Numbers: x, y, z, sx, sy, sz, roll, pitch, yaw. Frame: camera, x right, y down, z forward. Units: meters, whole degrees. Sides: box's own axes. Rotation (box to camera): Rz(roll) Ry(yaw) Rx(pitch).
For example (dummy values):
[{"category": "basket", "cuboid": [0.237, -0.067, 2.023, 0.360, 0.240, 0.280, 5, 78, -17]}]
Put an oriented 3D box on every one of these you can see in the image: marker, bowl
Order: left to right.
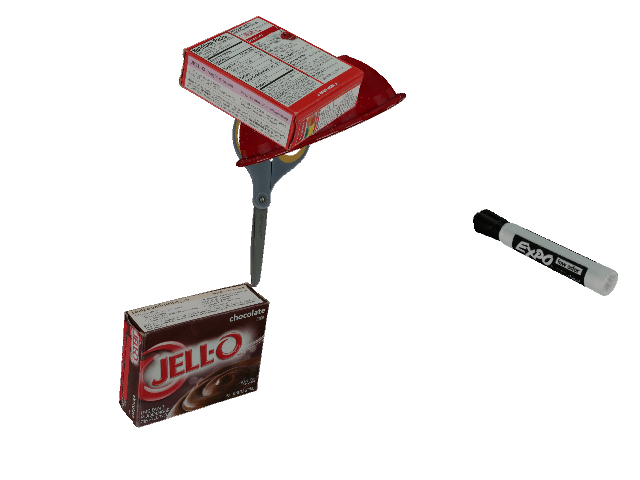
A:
[{"category": "bowl", "cuboid": [-0.010, -0.120, 0.936, 0.162, 0.055, 0.162, -22, 10, 4]}, {"category": "marker", "cuboid": [0.157, 0.006, 0.762, 0.020, 0.020, 0.121, 0, 23, -45]}]

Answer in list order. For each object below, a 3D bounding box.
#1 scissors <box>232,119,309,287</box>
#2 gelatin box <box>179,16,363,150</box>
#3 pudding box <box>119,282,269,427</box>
[{"category": "scissors", "cuboid": [-0.048, -0.054, 1.180, 0.096, 0.202, 0.016, -10, -8, -12]}, {"category": "gelatin box", "cuboid": [-0.030, -0.099, 0.657, 0.089, 0.030, 0.073, 31, 42, 21]}, {"category": "pudding box", "cuboid": [-0.099, 0.088, 0.836, 0.113, 0.090, 0.039, -15, 39, -34]}]
